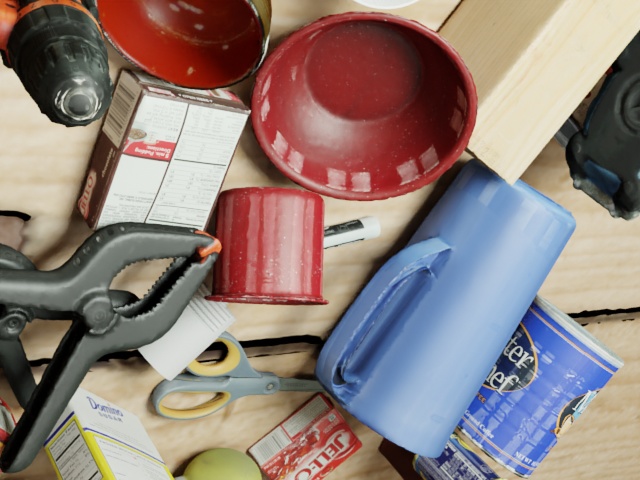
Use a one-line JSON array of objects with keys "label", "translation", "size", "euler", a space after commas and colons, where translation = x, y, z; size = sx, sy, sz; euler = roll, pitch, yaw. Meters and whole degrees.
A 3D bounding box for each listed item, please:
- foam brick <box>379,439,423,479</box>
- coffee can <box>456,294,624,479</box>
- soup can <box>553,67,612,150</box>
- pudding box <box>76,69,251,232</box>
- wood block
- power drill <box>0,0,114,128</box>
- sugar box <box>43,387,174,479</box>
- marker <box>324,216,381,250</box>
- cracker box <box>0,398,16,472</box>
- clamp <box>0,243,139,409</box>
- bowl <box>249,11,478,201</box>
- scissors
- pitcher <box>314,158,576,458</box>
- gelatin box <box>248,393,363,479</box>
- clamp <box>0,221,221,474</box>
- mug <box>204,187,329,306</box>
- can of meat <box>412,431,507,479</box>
[{"label": "foam brick", "translation": [0.106, 0.211, 1.053], "size": [0.051, 0.078, 0.053], "euler": [10, 114, -36]}, {"label": "coffee can", "translation": [0.199, 0.136, 0.997], "size": [0.102, 0.103, 0.140], "euler": [31, 100, -43]}, {"label": "soup can", "translation": [0.249, -0.125, 0.925], "size": [0.102, 0.069, 0.068], "euler": [-38, 134, -5]}, {"label": "pudding box", "translation": [-0.110, -0.056, 0.752], "size": [0.089, 0.039, 0.114], "euler": [6, 119, -38]}, {"label": "wood block", "translation": [0.168, -0.159, 0.831], "size": [0.206, 0.091, 0.090], "euler": [-52, 134, 6]}, {"label": "power drill", "translation": [-0.204, -0.124, 0.554], "size": [0.187, 0.185, 0.057], "euler": [16, 111, -30]}, {"label": "sugar box", "translation": [-0.148, 0.184, 0.795], "size": [0.048, 0.176, 0.093], "euler": [-49, 133, 2]}, {"label": "marker", "translation": [-0.006, 0.001, 0.874], "size": [0.120, 0.020, 0.020], "euler": [-13, 126, -26]}, {"label": "cracker box", "translation": [-0.338, 0.160, 0.724], "size": [0.213, 0.072, 0.164], "euler": [-43, 133, 0]}, {"label": "clamp", "translation": [-0.208, 0.046, 0.755], "size": [0.120, 0.039, 0.171], "euler": [-42, 134, -5]}, {"label": "bowl", "translation": [0.031, -0.106, 0.773], "size": [0.162, 0.055, 0.162], "euler": [1, 131, 1]}, {"label": "scissors", "translation": [-0.049, 0.109, 0.922], "size": [0.201, 0.016, 0.096], "euler": [-8, 124, -30]}, {"label": "pitcher", "translation": [0.105, 0.052, 0.910], "size": [0.145, 0.149, 0.243], "euler": [32, 98, -3]}, {"label": "gelatin box", "translation": [-0.012, 0.194, 0.995], "size": [0.089, 0.030, 0.073], "euler": [-37, 134, -6]}, {"label": "clamp", "translation": [-0.160, 0.057, 0.733], "size": [0.209, 0.036, 0.164], "euler": [-24, 119, -26]}, {"label": "mug", "translation": [-0.032, 0.007, 0.804], "size": [0.117, 0.093, 0.081], "euler": [13, 78, -60]}, {"label": "can of meat", "translation": [0.140, 0.231, 0.978], "size": [0.057, 0.084, 0.102], "euler": [-42, 131, -5]}]
